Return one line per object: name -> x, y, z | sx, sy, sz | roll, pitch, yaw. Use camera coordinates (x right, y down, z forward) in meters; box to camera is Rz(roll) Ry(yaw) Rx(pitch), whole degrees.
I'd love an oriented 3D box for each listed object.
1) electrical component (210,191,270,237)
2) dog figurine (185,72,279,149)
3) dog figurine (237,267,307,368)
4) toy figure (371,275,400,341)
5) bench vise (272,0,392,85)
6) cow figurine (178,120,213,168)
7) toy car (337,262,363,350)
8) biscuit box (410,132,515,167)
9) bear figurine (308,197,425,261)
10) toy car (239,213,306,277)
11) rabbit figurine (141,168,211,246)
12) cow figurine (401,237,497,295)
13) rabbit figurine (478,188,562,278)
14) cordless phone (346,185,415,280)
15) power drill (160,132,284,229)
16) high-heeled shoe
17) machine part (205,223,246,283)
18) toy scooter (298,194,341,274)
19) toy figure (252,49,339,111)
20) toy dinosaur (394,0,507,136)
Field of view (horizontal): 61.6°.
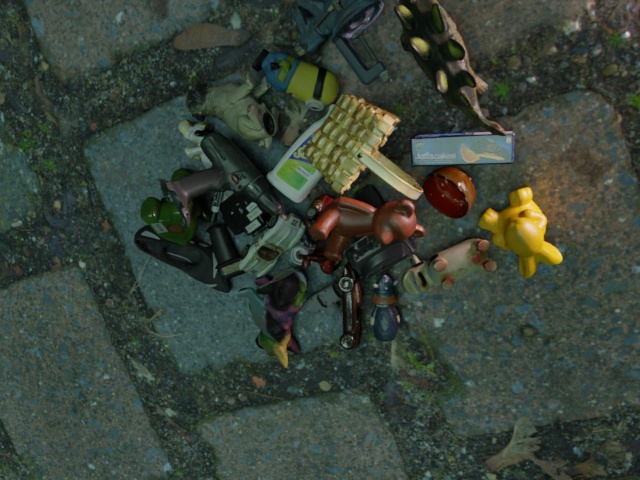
electrical component -> -0.172, -0.076, 1.254 | 0.115, 0.058, 0.134 | -33, 93, 23
dog figurine -> -0.200, -0.272, 1.190 | 0.191, 0.121, 0.172 | -11, 83, 25
dog figurine -> -0.087, 0.187, 1.271 | 0.192, 0.108, 0.219 | -16, 104, 28
toy figure -> 0.145, 0.152, 1.222 | 0.058, 0.064, 0.154 | 9, 105, 53
bench vise -> 0.052, -0.402, 1.073 | 0.224, 0.129, 0.240 | -35, 89, 26
cow figurine -> -0.254, -0.212, 1.235 | 0.098, 0.068, 0.167 | -25, 100, 15
toy car -> 0.073, 0.151, 1.226 | 0.053, 0.089, 0.202 | 3, 104, 16
biscuit box -> 0.287, -0.184, 1.091 | 0.203, 0.059, 0.062 | 0, 105, 16
bear figurine -> 0.098, -0.021, 1.081 | 0.196, 0.132, 0.120 | 14, 152, 34
toy car -> -0.112, 0.011, 1.235 | 0.073, 0.056, 0.201 | 26, 126, -30
rabbit figurine -> -0.312, -0.085, 1.253 | 0.121, 0.170, 0.158 | -10, 143, 20
cow figurine -> 0.262, 0.056, 1.141 | 0.195, 0.127, 0.085 | -26, 97, 6
rabbit figurine -> 0.391, -0.007, 1.049 | 0.122, 0.173, 0.162 | -27, 91, 17
cordless phone -> 0.109, -0.017, 1.188 | 0.146, 0.088, 0.184 | -33, 82, 22
power drill -> -0.216, -0.107, 1.143 | 0.207, 0.086, 0.232 | -33, 85, -18
high-heeled shoe -> -0.326, 0.052, 1.284 | 0.249, 0.145, 0.086 | 42, 112, 4
machine part -> -0.227, 0.026, 1.297 | 0.084, 0.039, 0.138 | -25, 92, -4
toy scooter -> -0.002, -0.004, 1.179 | 0.075, 0.135, 0.183 | 5, 107, 32
toy figure -> -0.047, -0.337, 1.115 | 0.180, 0.082, 0.089 | 30, 125, -7
toy dinosaur -> 0.205, -0.378, 0.992 | 0.105, 0.198, 0.471 | -37, 94, 18
